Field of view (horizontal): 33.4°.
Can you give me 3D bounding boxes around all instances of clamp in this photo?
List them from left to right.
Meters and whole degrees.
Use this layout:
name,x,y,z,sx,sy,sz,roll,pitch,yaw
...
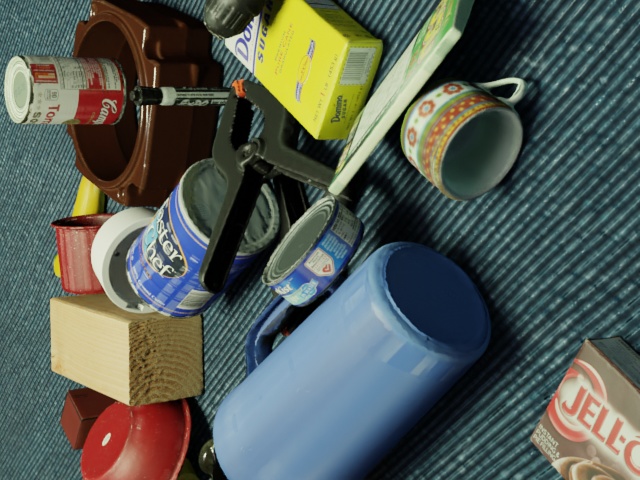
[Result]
name,x,y,z,sx,sy,sz,roll,pitch,yaw
clamp,-0.059,-0.060,0.941,0.165,0.036,0.210,-38,44,17
clamp,-0.006,0.001,0.940,0.120,0.039,0.171,2,93,59

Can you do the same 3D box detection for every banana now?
name,x,y,z,sx,sy,sz,roll,pitch,yaw
banana,-0.306,-0.010,1.344,0.198,0.037,0.070,-55,52,41

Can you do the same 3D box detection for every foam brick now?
name,x,y,z,sx,sy,sz,roll,pitch,yaw
foam brick,-0.264,0.210,1.281,0.053,0.078,0.051,49,132,41

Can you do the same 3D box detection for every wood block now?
name,x,y,z,sx,sy,sz,roll,pitch,yaw
wood block,-0.221,0.118,1.201,0.206,0.090,0.091,7,100,54

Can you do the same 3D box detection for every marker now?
name,x,y,z,sx,sy,sz,roll,pitch,yaw
marker,-0.124,-0.136,1.012,0.020,0.120,0.020,9,102,52

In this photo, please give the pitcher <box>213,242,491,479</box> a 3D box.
name,x,y,z,sx,sy,sz,roll,pitch,yaw
pitcher,0.020,0.103,0.846,0.149,0.144,0.243,36,129,-4

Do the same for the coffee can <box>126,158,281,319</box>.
name,x,y,z,sx,sy,sz,roll,pitch,yaw
coffee can,-0.115,0.000,1.031,0.141,0.102,0.103,-45,59,47

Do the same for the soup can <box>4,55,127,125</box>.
name,x,y,z,sx,sy,sz,roll,pitch,yaw
soup can,-0.251,-0.148,1.056,0.069,0.102,0.068,8,100,53

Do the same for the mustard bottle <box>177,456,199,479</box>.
name,x,y,z,sx,sy,sz,roll,pitch,yaw
mustard bottle,-0.187,0.275,1.198,0.192,0.058,0.096,-7,78,54

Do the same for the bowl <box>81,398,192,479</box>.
name,x,y,z,sx,sy,sz,roll,pitch,yaw
bowl,-0.210,0.227,1.155,0.162,0.055,0.162,-34,38,32

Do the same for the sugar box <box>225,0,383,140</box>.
name,x,y,z,sx,sy,sz,roll,pitch,yaw
sugar box,-0.020,-0.171,0.930,0.176,0.048,0.093,46,129,39

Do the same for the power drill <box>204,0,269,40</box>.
name,x,y,z,sx,sy,sz,roll,pitch,yaw
power drill,-0.068,-0.284,0.930,0.184,0.057,0.188,-50,51,11

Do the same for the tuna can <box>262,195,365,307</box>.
name,x,y,z,sx,sy,sz,roll,pitch,yaw
tuna can,-0.005,0.009,0.821,0.086,0.033,0.086,-47,15,17

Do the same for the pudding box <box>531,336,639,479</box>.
name,x,y,z,sx,sy,sz,roll,pitch,yaw
pudding box,0.196,0.130,0.679,0.114,0.039,0.090,48,130,40

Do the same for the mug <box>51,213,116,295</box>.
name,x,y,z,sx,sy,sz,roll,pitch,yaw
mug,-0.253,0.016,1.245,0.117,0.093,0.081,0,101,18
